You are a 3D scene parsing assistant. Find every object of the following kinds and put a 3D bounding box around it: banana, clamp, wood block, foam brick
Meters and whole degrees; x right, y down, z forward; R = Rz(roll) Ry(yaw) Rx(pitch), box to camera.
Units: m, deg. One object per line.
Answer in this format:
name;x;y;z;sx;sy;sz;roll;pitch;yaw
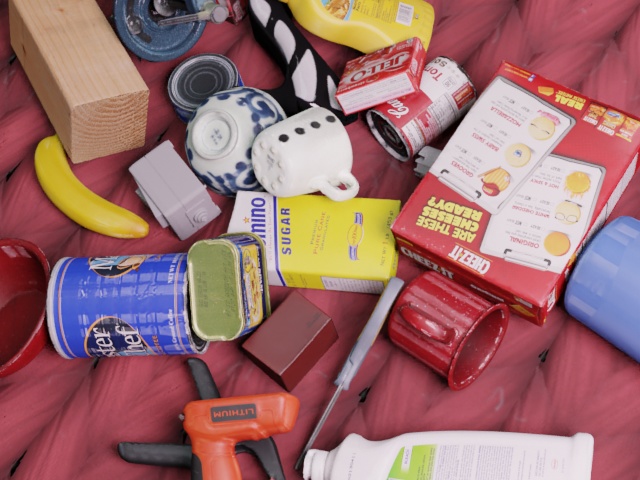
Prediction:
banana;-0.265;-0.058;1.182;0.069;0.037;0.198;-37;61;-8
clamp;-0.095;0.187;1.013;0.172;0.039;0.120;23;73;17
wood block;-0.278;-0.198;1.218;0.090;0.091;0.206;-18;57;-25
foam brick;-0.028;0.099;1.041;0.053;0.051;0.078;37;74;24

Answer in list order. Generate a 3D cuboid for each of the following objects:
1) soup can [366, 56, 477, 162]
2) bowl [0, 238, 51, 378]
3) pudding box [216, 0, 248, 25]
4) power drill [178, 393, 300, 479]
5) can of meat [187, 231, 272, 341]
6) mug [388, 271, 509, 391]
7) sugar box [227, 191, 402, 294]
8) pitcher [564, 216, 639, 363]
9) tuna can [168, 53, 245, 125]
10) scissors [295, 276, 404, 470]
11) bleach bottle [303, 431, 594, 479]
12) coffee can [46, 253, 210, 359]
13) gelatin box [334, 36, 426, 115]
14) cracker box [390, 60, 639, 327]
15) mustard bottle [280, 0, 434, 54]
soup can;0.109;-0.140;1.138;0.102;0.068;0.069;-39;62;-11
bowl;-0.325;0.081;1.092;0.162;0.055;0.162;-14;57;22
pudding box;-0.141;-0.315;1.271;0.114;0.090;0.039;31;68;25
power drill;-0.053;0.231;0.932;0.184;0.057;0.187;-6;69;11
can of meat;-0.088;0.045;1.034;0.057;0.084;0.102;-4;92;14
mug;0.112;0.080;0.992;0.082;0.117;0.093;32;100;29
sugar box;-0.007;0.001;1.095;0.176;0.048;0.093;4;63;12
pitcher;0.348;0.070;0.938;0.243;0.145;0.149;34;72;28
tuna can;-0.130;-0.171;1.221;0.086;0.033;0.086;-5;61;8
scissors;0.030;0.123;1.028;0.016;0.096;0.202;28;100;5
bleach bottle;0.110;0.209;0.948;0.251;0.068;0.102;5;61;16
coffee can;-0.186;0.065;1.060;0.140;0.103;0.103;-3;61;9
gelatin box;0.065;-0.174;1.127;0.089;0.030;0.073;-16;33;26
cracker box;0.194;-0.047;1.027;0.164;0.072;0.213;28;75;23
mustard bottle;0.029;-0.256;1.177;0.191;0.058;0.096;21;54;-10
